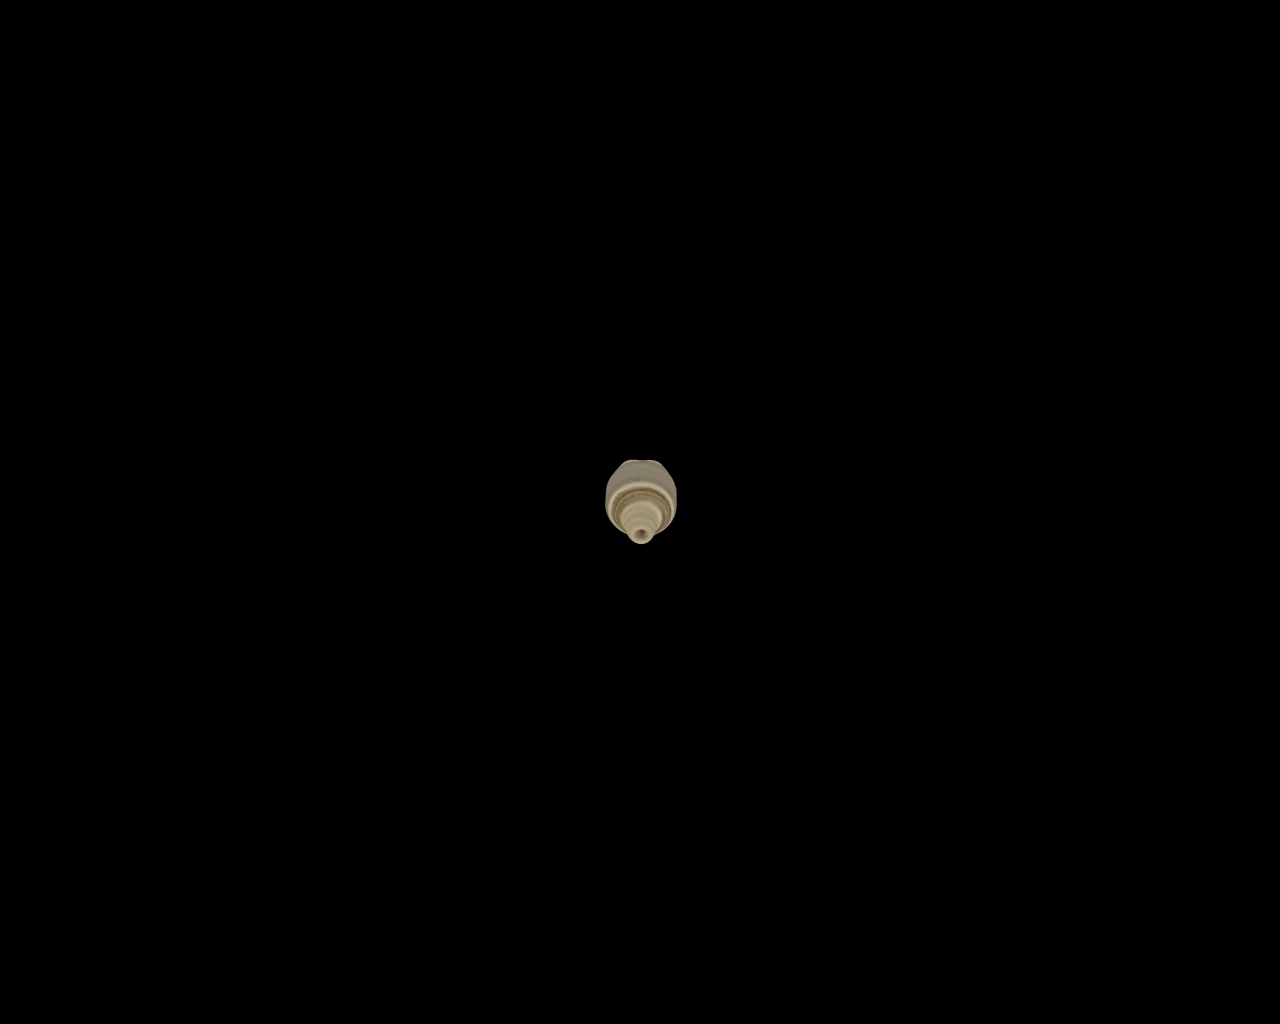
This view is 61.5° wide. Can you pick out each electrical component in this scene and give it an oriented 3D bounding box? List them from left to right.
[{"bbox_3d":[0.001,-0.003,0.650,0.043,0.043,0.062,0,32,0],"label":"electrical component"}]
